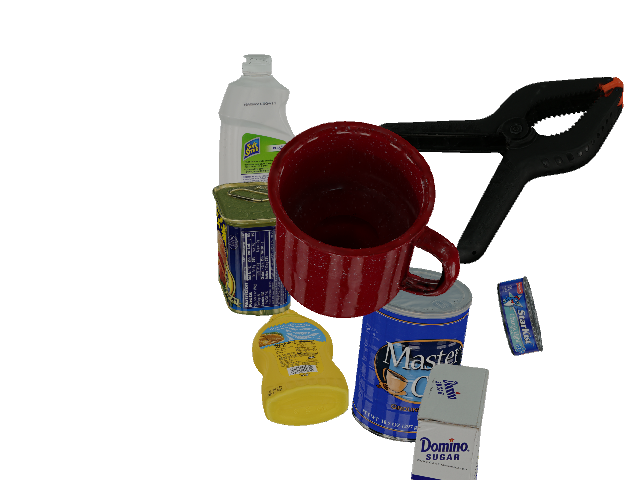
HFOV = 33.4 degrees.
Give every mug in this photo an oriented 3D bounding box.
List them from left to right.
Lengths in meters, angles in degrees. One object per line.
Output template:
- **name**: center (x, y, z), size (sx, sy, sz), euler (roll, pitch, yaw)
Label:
- **mug**: center (0.026, -0.003, 0.616), size (0.117, 0.093, 0.081), euler (24, -32, 12)

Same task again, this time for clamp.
- **clamp**: center (0.163, -0.072, 0.883), size (0.210, 0.164, 0.036), euler (-21, -38, -2)

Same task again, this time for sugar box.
- **sugar box**: center (0.081, 0.181, 0.721), size (0.048, 0.176, 0.093), euler (5, 17, 11)

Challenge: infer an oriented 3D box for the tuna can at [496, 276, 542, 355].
- **tuna can**: center (0.225, 0.086, 1.202), size (0.034, 0.086, 0.086), euler (-13, -3, 14)

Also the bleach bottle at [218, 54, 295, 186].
- **bleach bottle**: center (-0.058, -0.072, 1.146), size (0.102, 0.251, 0.068), euler (-7, 17, -25)

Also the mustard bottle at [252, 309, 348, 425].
- **mustard bottle**: center (-0.031, 0.138, 1.258), size (0.096, 0.058, 0.192), euler (-7, 31, -8)

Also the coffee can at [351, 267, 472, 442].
- **coffee can**: center (0.088, 0.110, 1.046), size (0.103, 0.140, 0.103), euler (5, 22, -2)

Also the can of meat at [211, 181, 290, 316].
- **can of meat**: center (-0.056, 0.006, 0.882), size (0.057, 0.084, 0.102), euler (-4, 20, -11)
